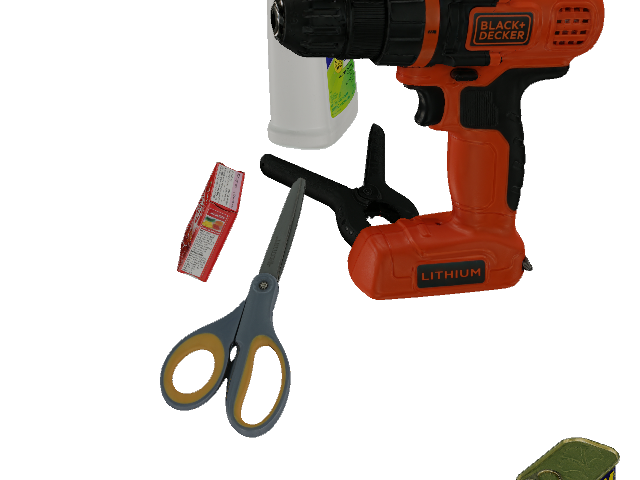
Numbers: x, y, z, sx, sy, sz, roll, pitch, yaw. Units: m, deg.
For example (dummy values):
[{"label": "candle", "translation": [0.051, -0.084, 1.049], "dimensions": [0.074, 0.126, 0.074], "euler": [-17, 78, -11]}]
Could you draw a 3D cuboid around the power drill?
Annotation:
[{"label": "power drill", "translation": [0.060, -0.059, 0.599], "dimensions": [0.184, 0.188, 0.057], "euler": [-3, 30, -13]}]

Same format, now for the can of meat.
[{"label": "can of meat", "translation": [0.217, 0.234, 0.932], "dimensions": [0.058, 0.084, 0.101], "euler": [14, 27, 41]}]

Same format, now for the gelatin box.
[{"label": "gelatin box", "translation": [-0.095, -0.018, 0.926], "dimensions": [0.030, 0.073, 0.089], "euler": [22, 25, -11]}]

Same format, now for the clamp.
[{"label": "clamp", "translation": [0.037, -0.044, 1.186], "dimensions": [0.164, 0.210, 0.036], "euler": [-13, -36, -22]}]

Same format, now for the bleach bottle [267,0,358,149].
[{"label": "bleach bottle", "translation": [-0.013, -0.212, 0.920], "dimensions": [0.068, 0.251, 0.102], "euler": [8, 33, 20]}]

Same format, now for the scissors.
[{"label": "scissors", "translation": [-0.058, 0.041, 0.737], "dimensions": [0.096, 0.201, 0.016], "euler": [-3, -33, 5]}]
